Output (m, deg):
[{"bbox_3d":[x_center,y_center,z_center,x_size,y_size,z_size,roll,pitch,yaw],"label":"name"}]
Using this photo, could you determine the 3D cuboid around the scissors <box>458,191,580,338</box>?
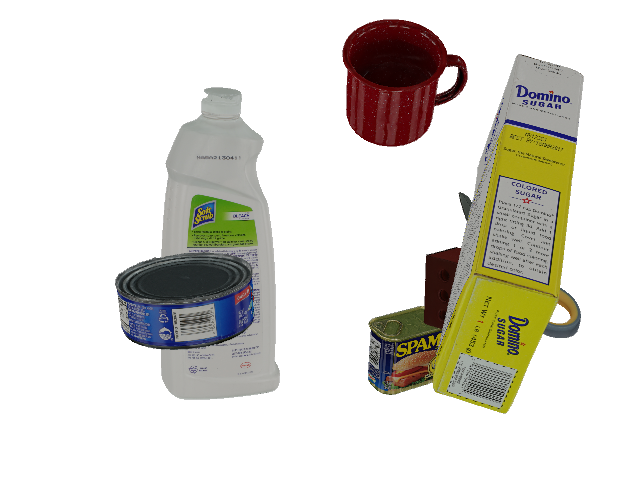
[{"bbox_3d":[0.165,0.022,0.902,0.096,0.016,0.201,4,39,4],"label":"scissors"}]

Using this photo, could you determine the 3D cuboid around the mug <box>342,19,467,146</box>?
[{"bbox_3d":[0.077,-0.143,0.976,0.117,0.093,0.081,-10,-37,-8],"label":"mug"}]

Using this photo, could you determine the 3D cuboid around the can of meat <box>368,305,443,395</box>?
[{"bbox_3d":[0.109,0.139,1.343,0.101,0.084,0.058,-12,29,-28],"label":"can of meat"}]

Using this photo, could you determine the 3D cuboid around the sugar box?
[{"bbox_3d":[0.101,-0.008,0.557,0.048,0.176,0.093,17,-43,5],"label":"sugar box"}]

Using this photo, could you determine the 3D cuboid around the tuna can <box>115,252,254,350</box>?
[{"bbox_3d":[-0.084,0.037,0.670,0.086,0.034,0.086,-3,18,1],"label":"tuna can"}]

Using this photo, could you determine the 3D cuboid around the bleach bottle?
[{"bbox_3d":[-0.077,0.003,0.867,0.102,0.251,0.068,-3,20,-21],"label":"bleach bottle"}]

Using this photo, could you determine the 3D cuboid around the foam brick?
[{"bbox_3d":[0.143,0.052,1.107,0.051,0.078,0.053,-14,20,-42],"label":"foam brick"}]
